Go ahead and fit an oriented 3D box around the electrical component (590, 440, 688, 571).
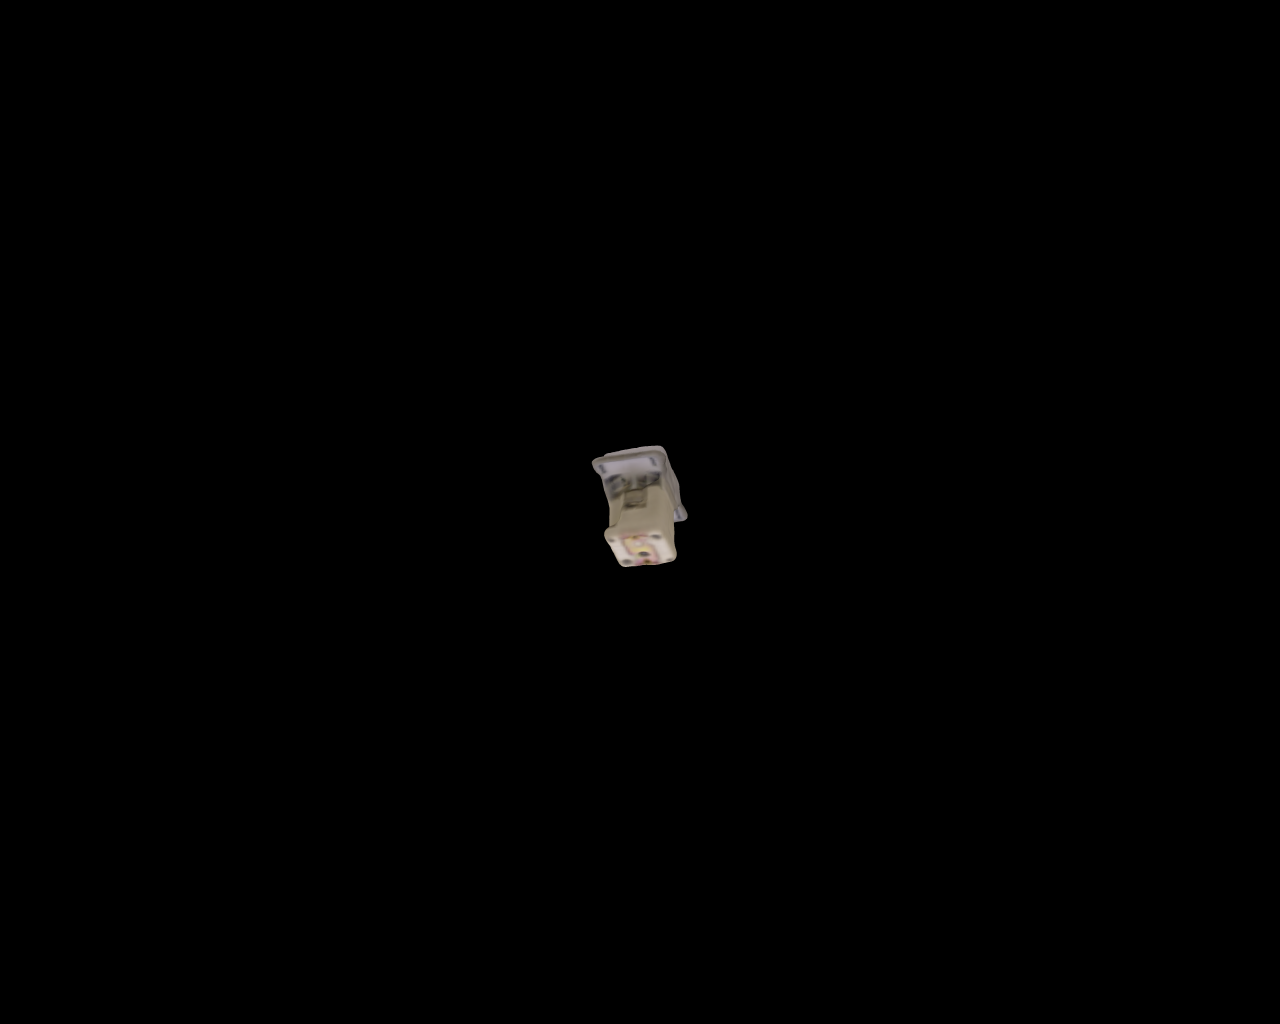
[{"bbox_3d":[0.001,-0.003,0.650,0.042,0.064,0.081,-8,-31,13],"label":"electrical component"}]
